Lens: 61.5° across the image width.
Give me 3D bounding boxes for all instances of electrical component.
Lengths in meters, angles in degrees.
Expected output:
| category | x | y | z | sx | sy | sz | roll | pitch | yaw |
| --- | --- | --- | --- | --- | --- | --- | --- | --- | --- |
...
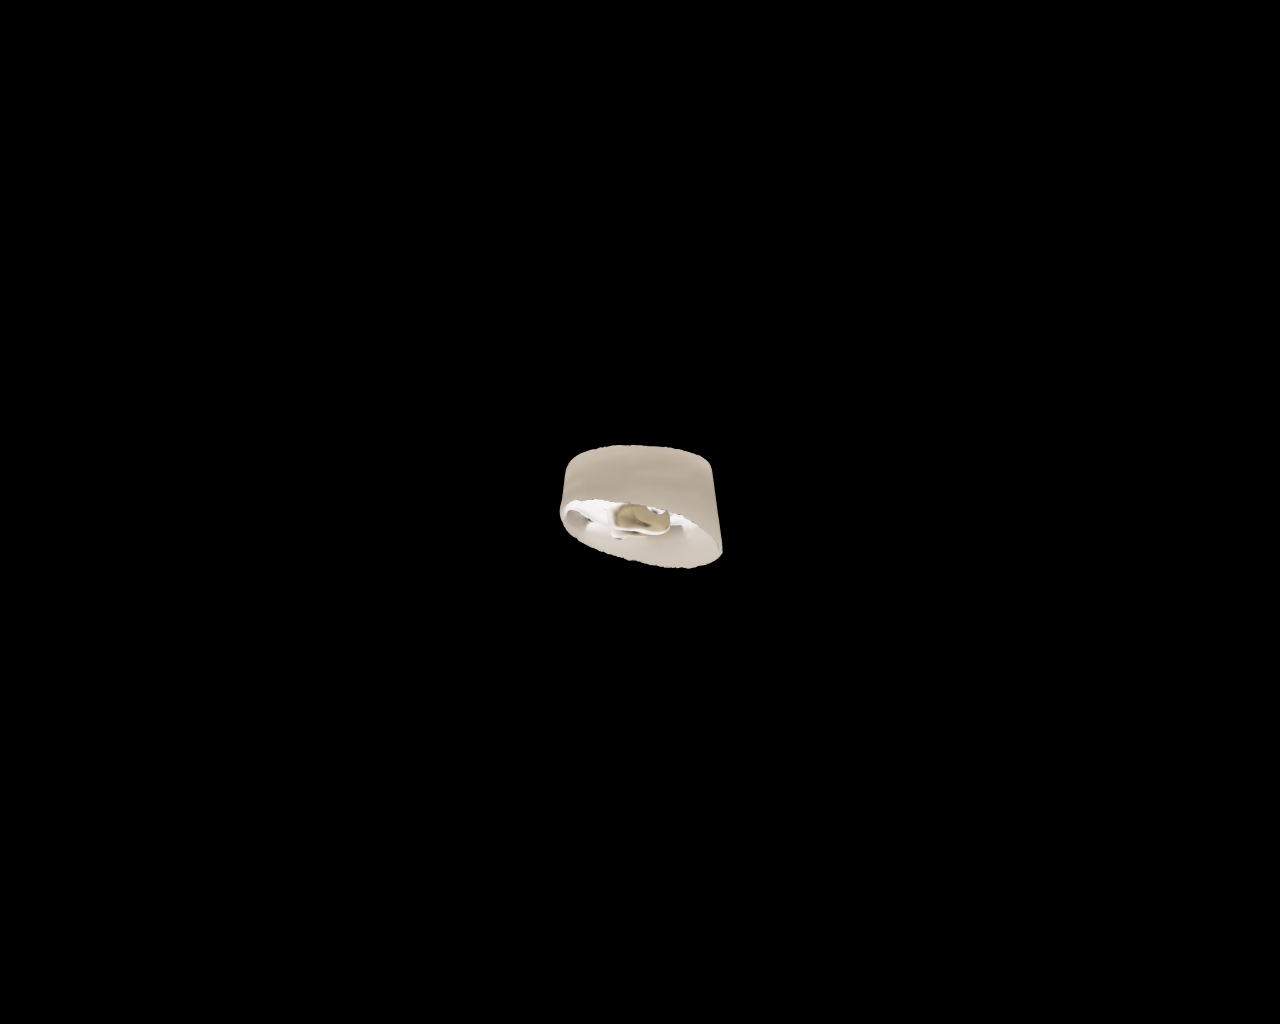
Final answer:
| category | x | y | z | sx | sy | sz | roll | pitch | yaw |
| --- | --- | --- | --- | --- | --- | --- | --- | --- | --- |
| electrical component | 0.001 | -0.003 | 0.650 | 0.099 | 0.064 | 0.099 | 0 | -18 | 0 |
